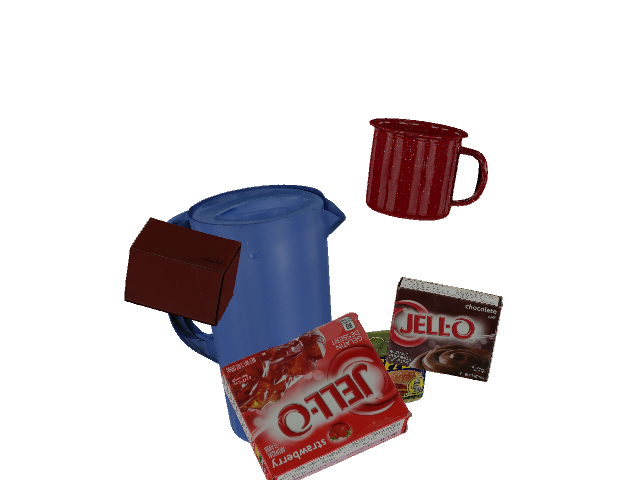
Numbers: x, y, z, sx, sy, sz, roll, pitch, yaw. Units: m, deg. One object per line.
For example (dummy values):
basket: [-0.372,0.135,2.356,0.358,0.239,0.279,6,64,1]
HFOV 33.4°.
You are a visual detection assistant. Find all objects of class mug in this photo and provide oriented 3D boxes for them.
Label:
mug: [0.099,-0.065,1.002,0.117,0.081,0.093,10,15,13]

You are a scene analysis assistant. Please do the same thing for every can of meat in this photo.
can of meat: [0.091,0.168,1.403,0.102,0.084,0.057,-4,25,-19]

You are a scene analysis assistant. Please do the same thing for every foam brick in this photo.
foam brick: [-0.108,0.024,0.836,0.078,0.051,0.053,16,30,5]

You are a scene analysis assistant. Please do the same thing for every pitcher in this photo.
pitcher: [-0.060,0.073,1.048,0.144,0.243,0.149,-18,21,-35]

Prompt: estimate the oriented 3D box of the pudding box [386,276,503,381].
pudding box: [0.132,0.094,1.139,0.113,0.090,0.039,10,22,7]

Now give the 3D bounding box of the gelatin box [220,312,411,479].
gelatin box: [-0.003,0.091,0.615,0.089,0.073,0.030,-22,-28,-14]
